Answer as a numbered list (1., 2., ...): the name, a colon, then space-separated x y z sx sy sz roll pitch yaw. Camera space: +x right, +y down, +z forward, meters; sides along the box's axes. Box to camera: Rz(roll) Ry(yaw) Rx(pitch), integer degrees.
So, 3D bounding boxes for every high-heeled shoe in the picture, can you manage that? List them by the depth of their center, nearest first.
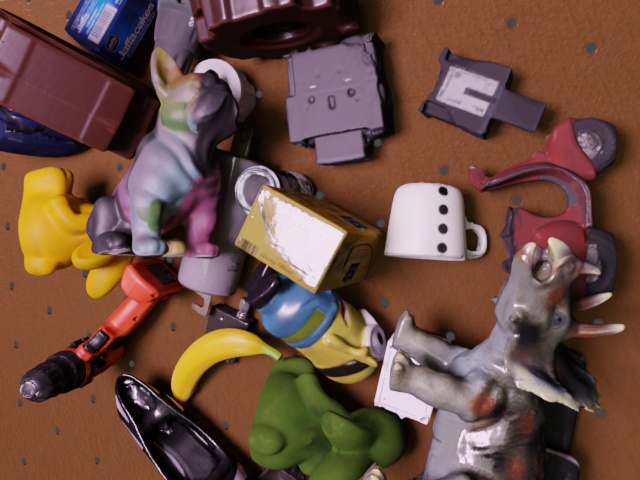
1. high-heeled shoe: -0.165 0.251 0.649 0.249 0.086 0.145 15 133 44

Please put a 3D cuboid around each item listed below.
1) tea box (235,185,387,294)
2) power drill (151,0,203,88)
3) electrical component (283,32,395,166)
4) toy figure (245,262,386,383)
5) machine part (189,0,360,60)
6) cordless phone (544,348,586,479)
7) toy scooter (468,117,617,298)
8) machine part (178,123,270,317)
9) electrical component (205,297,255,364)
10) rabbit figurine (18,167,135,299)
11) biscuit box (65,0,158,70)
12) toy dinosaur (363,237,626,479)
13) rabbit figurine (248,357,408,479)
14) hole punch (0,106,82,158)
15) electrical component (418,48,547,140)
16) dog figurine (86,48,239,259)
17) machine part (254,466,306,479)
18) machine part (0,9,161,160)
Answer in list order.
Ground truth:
1. tea box: -0.001 -0.002 0.562 0.098 0.169 0.068 29 98 15
2. power drill: -0.169 -0.304 0.581 0.086 0.207 0.232 13 75 24
3. electrical component: 0.022 -0.153 0.608 0.115 0.058 0.134 -7 90 23
4. toy figure: -0.004 0.090 0.586 0.180 0.082 0.089 35 136 -27
5. machine part: -0.045 -0.239 0.570 0.180 0.179 0.056 -6 94 21
6. cordless phone: 0.197 0.193 0.561 0.147 0.088 0.184 11 86 21
7. toy scooter: 0.217 -0.027 0.532 0.135 0.075 0.183 0 90 20
8. machine part: -0.118 -0.022 0.657 0.079 0.079 0.243 19 99 19
9. electrical component: -0.118 0.110 0.691 0.063 0.021 0.094 23 108 18
10. rabbit figurine: -0.285 -0.016 0.689 0.173 0.121 0.162 -5 49 -7
11. biscuit box: -0.232 -0.319 0.671 0.059 0.062 0.202 31 92 15
12. toy dinosaur: 0.137 0.196 0.480 0.192 0.131 0.404 14 89 9
13. rabbit figurine: 0.015 0.205 0.595 0.170 0.159 0.121 8 86 5
14. hole punch: -0.398 -0.149 0.731 0.116 0.142 0.092 30 102 31
15. electrical component: 0.171 -0.145 0.556 0.119 0.048 0.074 22 101 18
16. dog figurine: -0.168 -0.088 0.588 0.192 0.108 0.219 1 84 41
17. machine part: -0.069 0.323 0.680 0.084 0.039 0.139 45 108 18
18. machine part: -0.297 -0.183 0.633 0.201 0.202 0.087 26 99 -26
